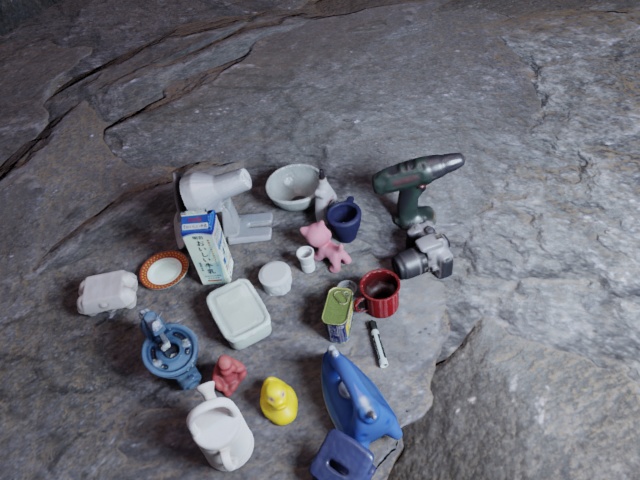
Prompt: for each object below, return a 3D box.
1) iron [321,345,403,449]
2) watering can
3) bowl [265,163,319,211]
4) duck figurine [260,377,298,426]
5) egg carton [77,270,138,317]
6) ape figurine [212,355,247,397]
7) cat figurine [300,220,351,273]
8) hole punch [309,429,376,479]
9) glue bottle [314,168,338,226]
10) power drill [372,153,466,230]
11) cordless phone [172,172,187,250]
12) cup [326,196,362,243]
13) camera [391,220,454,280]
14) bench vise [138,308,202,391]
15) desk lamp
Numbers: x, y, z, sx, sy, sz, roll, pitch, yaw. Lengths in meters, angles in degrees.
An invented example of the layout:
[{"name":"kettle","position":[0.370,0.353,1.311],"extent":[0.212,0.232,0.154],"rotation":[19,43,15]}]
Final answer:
[{"name":"iron","position":[0.059,0.293,1.150],"extent":[0.119,0.142,0.257],"rotation":[-25,49,-13]},{"name":"watering can","position":[-0.200,0.355,1.101],"extent":[0.101,0.194,0.172],"rotation":[-38,53,-23]},{"name":"bowl","position":[-0.065,-0.135,1.608],"extent":[0.167,0.075,0.167],"rotation":[-5,47,5]},{"name":"duck figurine","position":[-0.091,0.322,1.187],"extent":[0.077,0.086,0.104],"rotation":[-22,48,-11]},{"name":"egg carton","position":[-0.534,0.136,1.442],"extent":[0.150,0.069,0.107],"rotation":[-12,47,-1]},{"name":"ape figurine","position":[-0.200,0.282,1.237],"extent":[0.078,0.092,0.076],"rotation":[-16,47,-5]},{"name":"cat figurine","position":[0.013,0.005,1.437],"extent":[0.127,0.118,0.067],"rotation":[32,60,32]},{"name":"hole punch","position":[0.042,0.426,1.066],"extent":[0.108,0.091,0.101],"rotation":[25,56,28]},{"name":"glue bottle","position":[0.012,-0.120,1.514],"extent":[0.037,0.173,0.078],"rotation":[20,54,26]},{"name":"power drill","position":[0.250,-0.126,1.455],"extent":[0.229,0.209,0.075],"rotation":[-8,47,3]},{"name":"cordless phone","position":[-0.365,-0.077,1.530],"extent":[0.094,0.185,0.147],"rotation":[-19,48,-8]},{"name":"cup","position":[0.069,-0.048,1.492],"extent":[0.091,0.095,0.118],"rotation":[8,50,17]},{"name":"camera","position":[0.238,0.029,1.389],"extent":[0.137,0.101,0.143],"rotation":[-20,48,-9]},{"name":"bench vise","position":[-0.355,0.213,1.239],"extent":[0.206,0.220,0.122],"rotation":[23,55,27]},{"name":"desk lamp","position":[-0.242,-0.095,1.506],"extent":[0.203,0.214,0.118],"rotation":[-6,47,4]}]
